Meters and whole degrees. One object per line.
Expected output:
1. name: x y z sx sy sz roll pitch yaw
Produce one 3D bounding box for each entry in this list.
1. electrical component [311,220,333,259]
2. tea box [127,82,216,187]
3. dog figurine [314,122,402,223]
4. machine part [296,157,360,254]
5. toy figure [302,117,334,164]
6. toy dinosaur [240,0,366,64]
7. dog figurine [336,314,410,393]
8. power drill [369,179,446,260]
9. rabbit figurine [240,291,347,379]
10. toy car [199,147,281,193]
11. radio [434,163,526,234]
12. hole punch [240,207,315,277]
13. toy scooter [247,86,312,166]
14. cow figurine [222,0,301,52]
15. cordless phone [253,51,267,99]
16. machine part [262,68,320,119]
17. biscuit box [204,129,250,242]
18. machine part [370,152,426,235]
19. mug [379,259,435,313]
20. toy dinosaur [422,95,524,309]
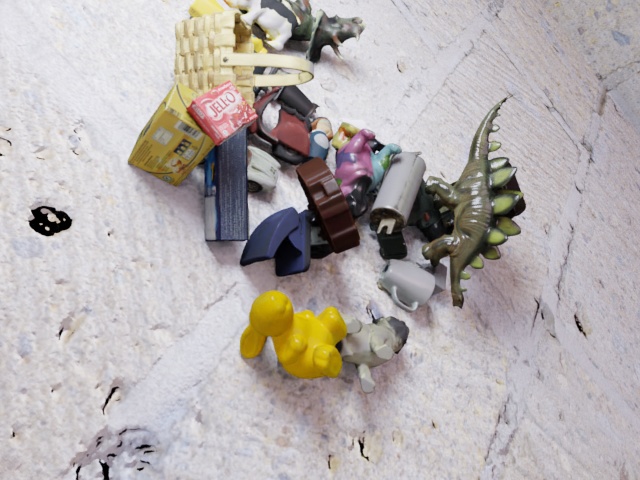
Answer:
1. electrical component: -0.002 -0.003 1.070 0.119 0.048 0.075 -8 74 -42
2. tea box: -0.235 -0.167 0.881 0.098 0.170 0.068 30 54 -27
3. dog figurine: 0.061 -0.129 1.138 0.108 0.192 0.219 26 96 -32
4. machine part: 0.012 -0.062 0.970 0.056 0.179 0.179 -25 84 -4
5. toy figure: -0.003 -0.221 1.176 0.064 0.058 0.154 53 38 -41
6. toy dinosaur: -0.099 -0.524 1.217 0.405 0.131 0.192 14 60 -27
7. dog figurine: 0.077 0.181 1.028 0.172 0.121 0.190 39 20 6
8. power drill: 0.212 -0.035 1.228 0.207 0.086 0.231 -37 112 -36
9. rabbit figurine: -0.056 0.141 0.880 0.173 0.162 0.122 51 44 -38
10. toy car: -0.166 -0.157 1.009 0.201 0.056 0.073 28 54 -26
11. radio: 0.365 -0.085 1.288 0.073 0.230 0.131 -20 87 -43
12. hole punch: -0.079 0.000 0.956 0.092 0.142 0.115 12 73 -30
13. toy scooter: -0.085 -0.241 1.076 0.184 0.075 0.135 27 89 -22
14. cow figurine: -0.124 -0.484 1.127 0.167 0.098 0.068 38 8 -23
15. cordless phone: -0.196 -0.305 1.060 0.146 0.089 0.184 35 62 -21
16. machine part: -0.064 -0.318 1.176 0.138 0.039 0.084 30 74 -29
17. biscuit box: -0.163 -0.098 0.935 0.063 0.059 0.202 0 89 -35
18. machine part: 0.164 -0.103 1.123 0.079 0.079 0.243 37 55 -19
19. mug: 0.178 0.097 1.151 0.107 0.081 0.109 31 56 -10
20. toy dinosaur: 0.334 -0.085 1.165 0.105 0.199 0.471 15 80 -62
